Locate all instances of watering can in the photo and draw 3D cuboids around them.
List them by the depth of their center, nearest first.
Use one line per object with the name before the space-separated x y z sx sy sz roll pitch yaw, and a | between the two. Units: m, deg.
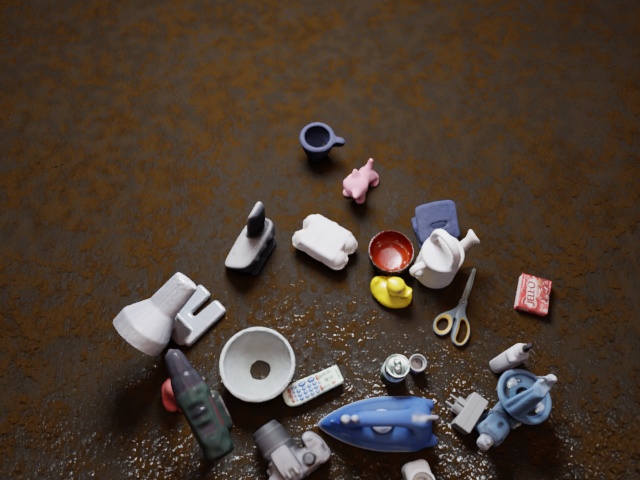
watering can | 0.290 0.031 1.339 0.100 0.194 0.173 37 71 14

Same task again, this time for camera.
camera | -0.068 0.442 1.207 0.143 0.101 0.136 -34 71 -14

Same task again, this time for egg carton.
egg carton | 0.013 0.005 1.414 0.150 0.069 0.107 29 69 11

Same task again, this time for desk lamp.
desk lamp | -0.329 0.163 1.262 0.117 0.213 0.203 41 72 16

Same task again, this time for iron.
iron | 0.124 0.385 1.212 0.258 0.141 0.118 -1 67 -1

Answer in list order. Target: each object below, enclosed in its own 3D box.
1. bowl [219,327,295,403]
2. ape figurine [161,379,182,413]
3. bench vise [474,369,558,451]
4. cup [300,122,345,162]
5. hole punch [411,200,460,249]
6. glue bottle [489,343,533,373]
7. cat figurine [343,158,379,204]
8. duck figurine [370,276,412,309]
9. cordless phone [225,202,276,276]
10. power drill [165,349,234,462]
bowl | -0.139 0.285 1.288 0.167 0.075 0.167 0 67 -1
ape figurine | -0.316 0.332 1.255 0.078 0.092 0.076 -37 72 -15
bench vise | 0.417 0.355 1.187 0.121 0.220 0.207 25 69 10
cup | 0.006 -0.247 1.509 0.117 0.095 0.092 6 67 2
hole punch | 0.292 -0.037 1.425 0.108 0.091 0.101 -12 67 -6
glue bottle | 0.430 0.252 1.257 0.078 0.173 0.037 -22 68 -10
cat figurine | 0.102 -0.152 1.457 0.067 0.118 0.128 31 70 12
duck figurine | 0.172 0.114 1.360 0.104 0.086 0.077 25 69 10
cordless phone | -0.169 -0.006 1.353 0.094 0.185 0.148 21 68 9
power drill | -0.245 0.347 1.186 0.076 0.208 0.229 -28 70 -12
